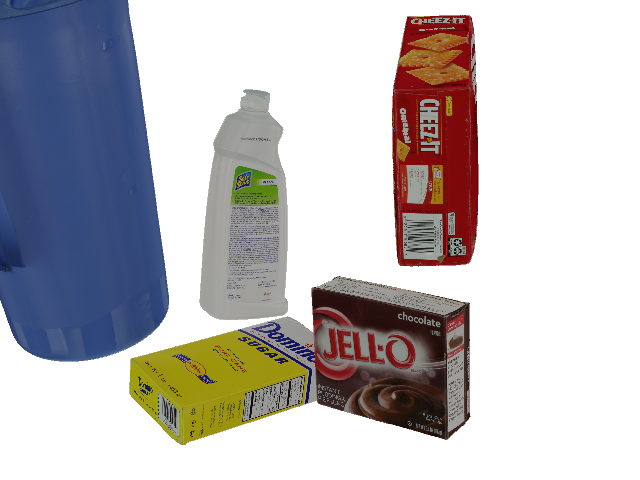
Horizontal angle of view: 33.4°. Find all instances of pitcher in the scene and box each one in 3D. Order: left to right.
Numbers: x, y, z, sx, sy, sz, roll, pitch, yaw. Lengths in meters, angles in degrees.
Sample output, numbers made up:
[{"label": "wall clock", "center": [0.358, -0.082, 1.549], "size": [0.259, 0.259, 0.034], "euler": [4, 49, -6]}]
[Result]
[{"label": "pitcher", "center": [-0.174, -0.043, 0.669], "size": [0.149, 0.243, 0.145], "euler": [-11, 28, -7]}]

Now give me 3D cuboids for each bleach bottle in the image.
[{"label": "bleach bottle", "center": [-0.076, -0.040, 1.183], "size": [0.102, 0.251, 0.068], "euler": [-3, 19, -30]}]

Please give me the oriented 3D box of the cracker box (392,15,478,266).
[{"label": "cracker box", "center": [0.108, -0.097, 0.969], "size": [0.072, 0.164, 0.213], "euler": [0, 27, 9]}]

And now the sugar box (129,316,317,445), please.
[{"label": "sugar box", "center": [-0.074, 0.122, 0.968], "size": [0.175, 0.048, 0.093], "euler": [-16, 33, -35]}]

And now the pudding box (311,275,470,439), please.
[{"label": "pudding box", "center": [0.048, 0.079, 0.742], "size": [0.114, 0.090, 0.039], "euler": [9, 21, 34]}]
